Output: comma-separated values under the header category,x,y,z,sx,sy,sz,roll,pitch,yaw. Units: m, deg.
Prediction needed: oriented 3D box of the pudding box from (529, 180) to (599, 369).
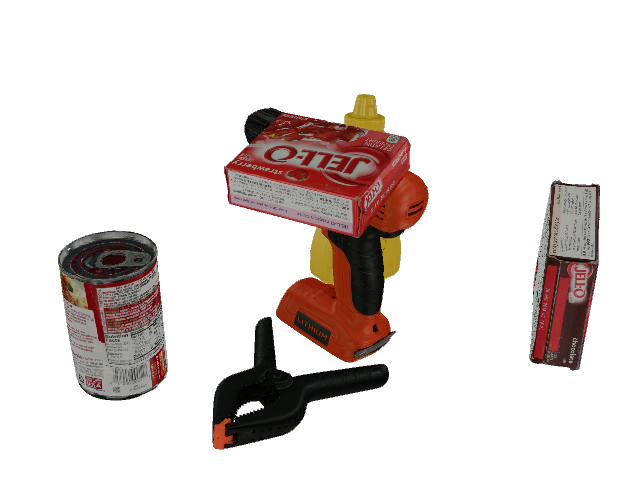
category,x,y,z,sx,sy,sz,roll,pitch,yaw
pudding box,0.174,0.022,0.755,0.039,0.090,0.113,8,32,8

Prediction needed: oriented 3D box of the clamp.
category,x,y,z,sx,sy,sz,roll,pitch,yaw
clamp,-0.034,0.153,1.094,0.165,0.036,0.209,15,29,20

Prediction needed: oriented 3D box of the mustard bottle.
category,x,y,z,sx,sy,sz,roll,pitch,yaw
mustard bottle,0.041,-0.054,1.092,0.096,0.192,0.058,-6,20,-25

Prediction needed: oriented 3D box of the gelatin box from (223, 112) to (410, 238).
category,x,y,z,sx,sy,sz,roll,pitch,yaw
gelatin box,-0.001,-0.042,0.635,0.089,0.030,0.073,14,39,23

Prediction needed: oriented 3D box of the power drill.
category,x,y,z,sx,sy,sz,roll,pitch,yaw
power drill,0.003,-0.005,0.890,0.057,0.188,0.185,-27,43,-36

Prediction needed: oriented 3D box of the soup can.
category,x,y,z,sx,sy,sz,roll,pitch,yaw
soup can,-0.145,0.054,0.756,0.068,0.102,0.068,-1,29,0
